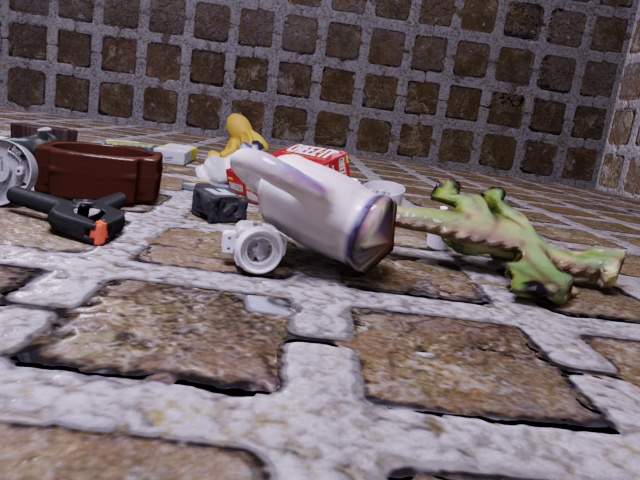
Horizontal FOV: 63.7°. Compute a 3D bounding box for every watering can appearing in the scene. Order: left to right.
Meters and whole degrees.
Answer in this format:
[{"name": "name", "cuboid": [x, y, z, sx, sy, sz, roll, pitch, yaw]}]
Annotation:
[{"name": "watering can", "cuboid": [0.002, -0.036, 0.712, 0.225, 0.104, 0.344, 27, -5, 16]}]

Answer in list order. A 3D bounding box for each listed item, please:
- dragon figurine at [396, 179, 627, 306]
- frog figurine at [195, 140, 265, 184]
[{"name": "dragon figurine", "cuboid": [0.254, 0.009, 0.734, 0.410, 0.120, 0.247, 4, 22, -18]}, {"name": "frog figurine", "cuboid": [-0.209, -0.163, 1.233, 0.161, 0.120, 0.139, -38, 43, -21]}]
